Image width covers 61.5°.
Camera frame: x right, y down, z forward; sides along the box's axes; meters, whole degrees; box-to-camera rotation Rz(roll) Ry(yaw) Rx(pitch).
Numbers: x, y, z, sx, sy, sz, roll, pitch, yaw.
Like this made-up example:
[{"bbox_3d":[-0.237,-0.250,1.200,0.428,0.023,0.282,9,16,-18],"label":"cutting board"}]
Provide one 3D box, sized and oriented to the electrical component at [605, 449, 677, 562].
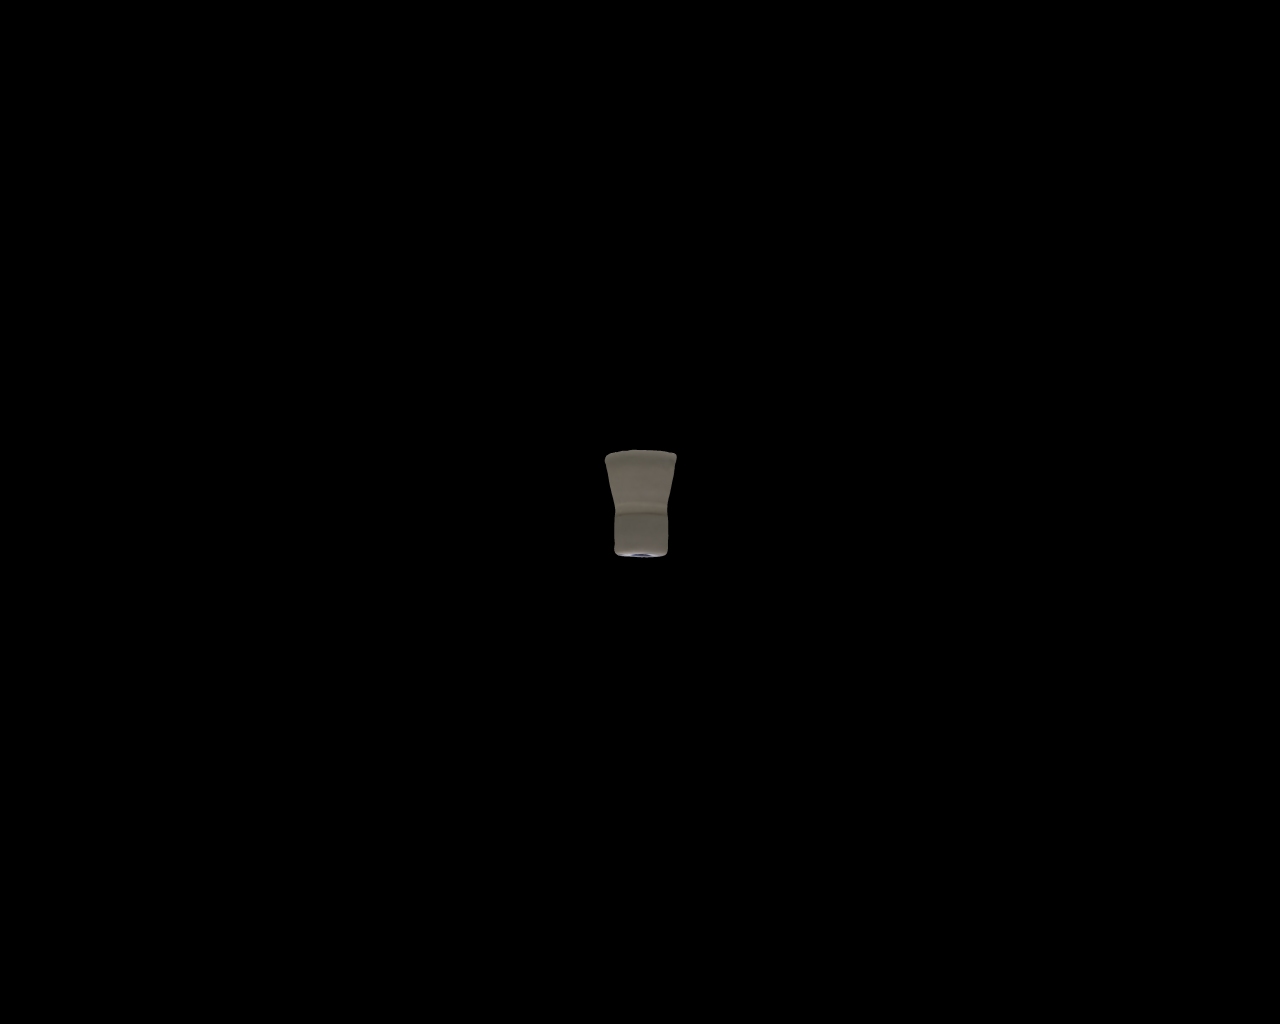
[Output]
[{"bbox_3d":[0.001,-0.003,0.650,0.044,0.065,0.044,0,-7,0],"label":"electrical component"}]
